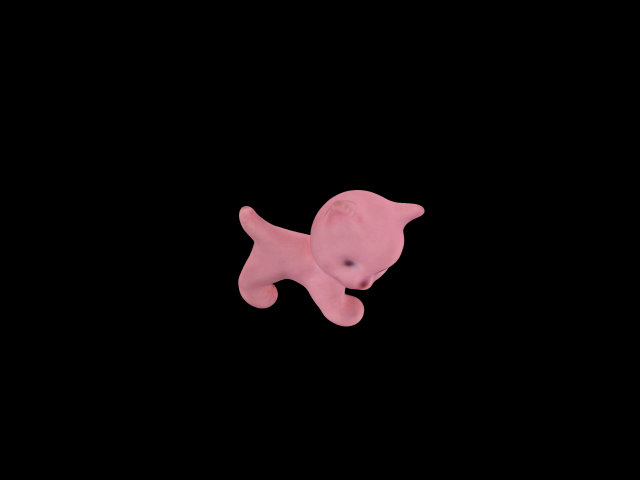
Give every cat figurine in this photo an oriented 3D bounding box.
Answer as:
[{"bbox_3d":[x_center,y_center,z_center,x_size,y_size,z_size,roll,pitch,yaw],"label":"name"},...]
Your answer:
[{"bbox_3d":[0.004,0.001,0.400,0.127,0.118,0.067,9,54,7],"label":"cat figurine"}]
